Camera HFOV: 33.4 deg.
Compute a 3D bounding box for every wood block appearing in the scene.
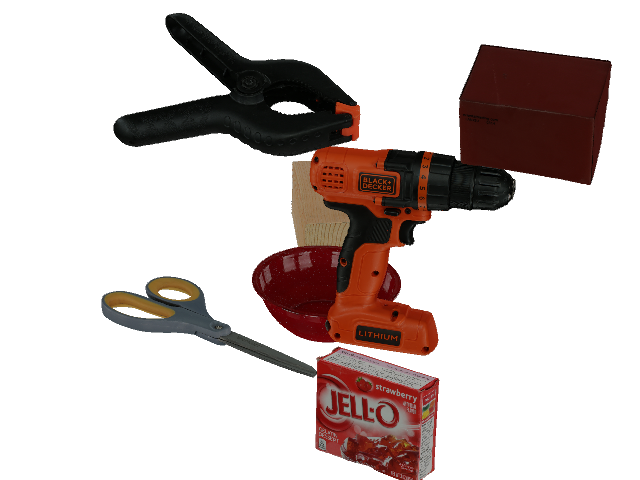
[{"bbox_3d":[0.014,-0.028,1.428,0.090,0.090,0.206,-2,27,-6],"label":"wood block"}]

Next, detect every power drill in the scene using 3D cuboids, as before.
[{"bbox_3d":[0.078,0.008,0.979,0.184,0.188,0.057,8,19,14],"label":"power drill"}]

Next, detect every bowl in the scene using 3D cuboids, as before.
[{"bbox_3d":[0.006,0.064,1.163,0.162,0.055,0.162,2,27,-1],"label":"bowl"}]

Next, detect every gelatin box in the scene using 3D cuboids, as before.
[{"bbox_3d":[0.038,0.123,0.754,0.089,0.073,0.030,14,22,33],"label":"gelatin box"}]

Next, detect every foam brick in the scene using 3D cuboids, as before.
[{"bbox_3d":[0.123,-0.073,0.613,0.078,0.051,0.053,12,-39,19],"label":"foam brick"}]

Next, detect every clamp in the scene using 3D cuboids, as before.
[{"bbox_3d":[-0.054,-0.111,0.769,0.171,0.120,0.039,7,-26,1],"label":"clamp"}]

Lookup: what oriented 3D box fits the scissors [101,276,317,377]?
[{"bbox_3d":[-0.084,0.067,0.890,0.202,0.016,0.096,12,25,15],"label":"scissors"}]
